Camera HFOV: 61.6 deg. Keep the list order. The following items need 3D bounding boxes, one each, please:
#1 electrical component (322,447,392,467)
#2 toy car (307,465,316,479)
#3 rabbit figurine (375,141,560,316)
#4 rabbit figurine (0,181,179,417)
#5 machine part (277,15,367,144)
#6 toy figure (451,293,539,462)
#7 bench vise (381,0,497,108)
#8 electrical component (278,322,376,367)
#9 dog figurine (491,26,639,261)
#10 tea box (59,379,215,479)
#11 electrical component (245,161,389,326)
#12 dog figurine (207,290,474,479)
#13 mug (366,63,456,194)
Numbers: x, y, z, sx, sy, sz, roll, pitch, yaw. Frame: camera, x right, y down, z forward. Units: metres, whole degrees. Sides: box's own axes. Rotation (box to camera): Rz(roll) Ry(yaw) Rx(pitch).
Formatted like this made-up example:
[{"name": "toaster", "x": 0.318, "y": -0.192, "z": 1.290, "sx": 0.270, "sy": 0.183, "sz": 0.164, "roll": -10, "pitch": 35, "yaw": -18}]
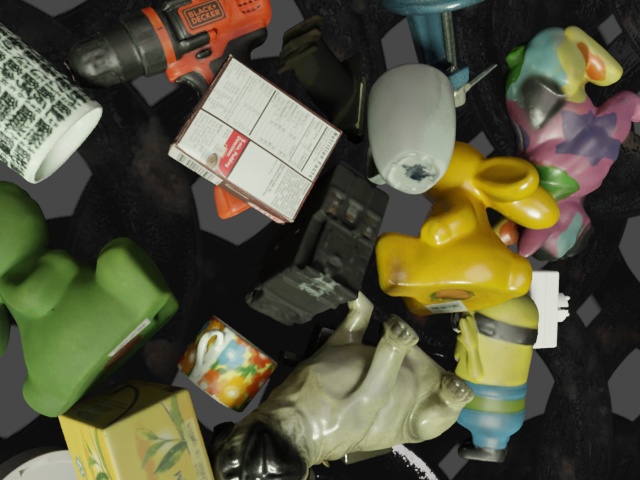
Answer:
[{"name": "electrical component", "x": 0.034, "y": 0.184, "z": 0.529, "sx": 0.102, "sy": 0.045, "sz": 0.078, "roll": -14, "pitch": 95, "yaw": -20}, {"name": "toy car", "x": -0.040, "y": 0.295, "z": 0.481, "sx": 0.053, "sy": 0.089, "sz": 0.202, "roll": 8, "pitch": 89, "yaw": 2}, {"name": "rabbit figurine", "x": 0.132, "y": -0.027, "z": 0.511, "sx": 0.121, "sy": 0.162, "sz": 0.173, "roll": 33, "pitch": 49, "yaw": -43}, {"name": "rabbit figurine", "x": -0.219, "y": 0.038, "z": 0.416, "sx": 0.170, "sy": 0.121, "sz": 0.159, "roll": 43, "pitch": 81, "yaw": 4}, {"name": "machine part", "x": 0.010, "y": -0.144, "z": 0.483, "sx": 0.138, "sy": 0.039, "sz": 0.084, "roll": 25, "pitch": 71, "yaw": -61}, {"name": "toy figure", "x": 0.180, "y": 0.135, "z": 0.560, "sx": 0.089, "sy": 0.082, "sz": 0.180, "roll": 0, "pitch": 88, "yaw": -1}, {"name": "bench vise", "x": 0.099, "y": -0.240, "z": 0.499, "sx": 0.129, "sy": 0.224, "sz": 0.240, "roll": -33, "pitch": 131, "yaw": -12}, {"name": "electrical component", "x": 0.008, "y": 0.113, "z": 0.530, "sx": 0.094, "sy": 0.021, "sz": 0.063, "roll": 22, "pitch": 83, "yaw": -18}, {"name": "dog figurine", "x": 0.234, "y": -0.085, "z": 0.568, "sx": 0.191, "sy": 0.108, "sz": 0.219, "roll": 38, "pitch": 81, "yaw": -17}, {"name": "tea box", "x": -0.126, "y": 0.197, "z": 0.401, "sx": 0.068, "sy": 0.098, "sz": 0.169, "roll": -20, "pitch": 95, "yaw": -43}, {"name": "electrical component", "x": -0.001, "y": -0.001, "z": 0.469, "sx": 0.058, "sy": 0.115, "sz": 0.134, "roll": 32, "pitch": 55, "yaw": -19}, {"name": "dog figurine", "x": 0.021, "y": 0.159, "z": 0.454, "sx": 0.172, "sy": 0.121, "sz": 0.190, "roll": 44, "pitch": 84, "yaw": -18}, {"name": "mug", "x": 0.076, "y": -0.091, "z": 0.498, "sx": 0.080, "sy": 0.109, "sz": 0.107, "roll": 28, "pitch": 45, "yaw": -24}]
